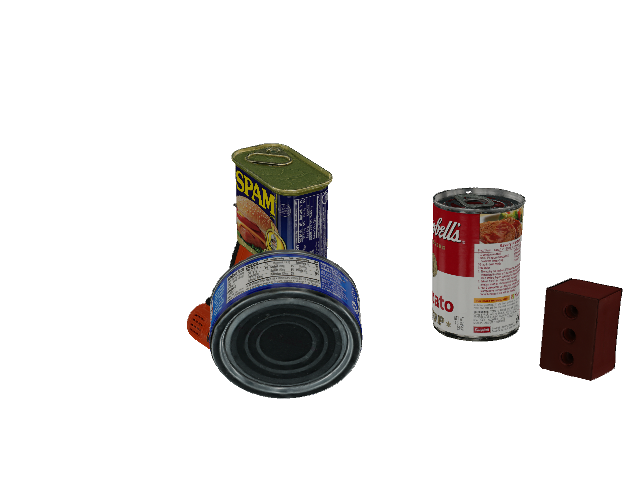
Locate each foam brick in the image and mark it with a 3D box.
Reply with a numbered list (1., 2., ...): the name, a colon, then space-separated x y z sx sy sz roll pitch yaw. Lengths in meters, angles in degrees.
1. foam brick: 0.233 0.079 0.957 0.053 0.078 0.051 12 17 37

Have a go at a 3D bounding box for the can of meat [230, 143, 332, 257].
1. can of meat: -0.035 -0.028 0.932 0.057 0.084 0.102 -16 32 -29

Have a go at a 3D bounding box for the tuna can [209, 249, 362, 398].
1. tuna can: -0.019 0.048 0.594 0.086 0.086 0.034 0 39 -3

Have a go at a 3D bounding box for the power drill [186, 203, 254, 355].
1. power drill: -0.059 0.059 1.166 0.185 0.188 0.057 27 11 39

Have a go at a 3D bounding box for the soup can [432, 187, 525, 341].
1. soup can: 0.118 0.017 0.803 0.068 0.102 0.068 -1 16 0
